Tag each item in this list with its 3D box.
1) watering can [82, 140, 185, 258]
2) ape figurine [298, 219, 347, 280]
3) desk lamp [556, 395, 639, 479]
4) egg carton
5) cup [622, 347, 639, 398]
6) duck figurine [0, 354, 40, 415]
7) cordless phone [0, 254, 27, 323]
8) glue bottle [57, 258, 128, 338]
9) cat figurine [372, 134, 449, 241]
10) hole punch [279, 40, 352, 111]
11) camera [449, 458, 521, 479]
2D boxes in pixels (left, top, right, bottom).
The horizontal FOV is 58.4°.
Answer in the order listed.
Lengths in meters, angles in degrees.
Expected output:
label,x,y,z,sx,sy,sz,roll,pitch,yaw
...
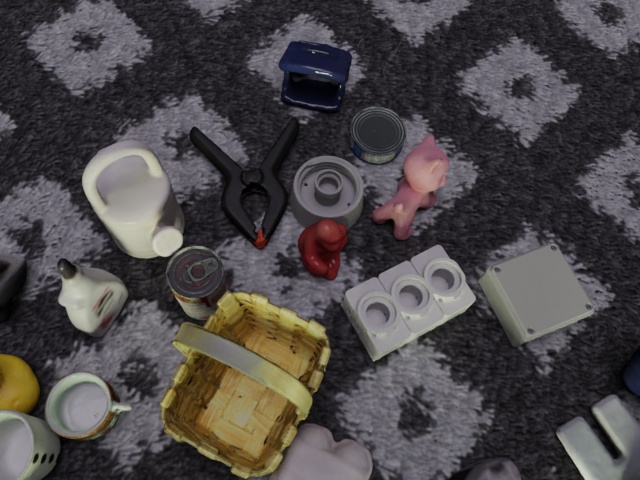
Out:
label,x,y,z,sx,sy,sz,roll,pitch,yaw
watering can,-0.229,-0.053,0.719,0.172,0.194,0.101,29,68,9
ape figurine,0.007,0.003,0.767,0.078,0.092,0.076,-39,74,-18
desk lamp,0.388,0.266,0.613,0.118,0.213,0.203,-27,71,-14
egg carton,-0.009,0.293,0.653,0.107,0.069,0.150,22,67,6
cup,0.428,0.181,0.717,0.091,0.095,0.118,2,67,-3
duck figurine,-0.388,0.168,0.672,0.104,0.086,0.077,33,69,10
cordless phone,-0.450,0.030,0.673,0.147,0.185,0.094,-1,67,-4
glue bottle,-0.277,0.060,0.679,0.037,0.173,0.078,20,67,5
cat figurine,0.134,-0.078,0.796,0.067,0.118,0.128,33,69,11
hole punch,-0.008,-0.267,0.883,0.108,0.091,0.101,11,66,1
camera,0.179,0.332,0.632,0.137,0.101,0.143,-19,69,-11
